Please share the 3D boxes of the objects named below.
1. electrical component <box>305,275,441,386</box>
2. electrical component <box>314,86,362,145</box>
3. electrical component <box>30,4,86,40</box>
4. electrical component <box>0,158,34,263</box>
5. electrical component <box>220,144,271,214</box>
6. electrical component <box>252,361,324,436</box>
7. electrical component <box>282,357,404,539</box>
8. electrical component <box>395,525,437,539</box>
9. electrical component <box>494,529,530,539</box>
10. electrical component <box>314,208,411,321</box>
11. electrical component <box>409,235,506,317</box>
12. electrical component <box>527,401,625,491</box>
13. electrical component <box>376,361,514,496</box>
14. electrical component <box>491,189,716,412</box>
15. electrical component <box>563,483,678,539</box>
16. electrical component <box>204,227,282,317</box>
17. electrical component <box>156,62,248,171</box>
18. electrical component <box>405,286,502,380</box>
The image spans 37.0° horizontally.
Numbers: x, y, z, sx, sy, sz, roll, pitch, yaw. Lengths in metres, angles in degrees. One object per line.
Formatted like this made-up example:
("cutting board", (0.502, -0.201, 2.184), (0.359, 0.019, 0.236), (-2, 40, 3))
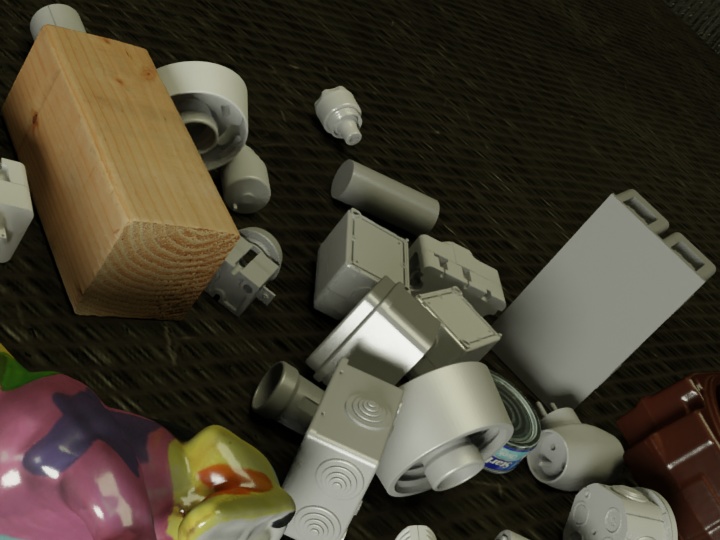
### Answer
("electrical component", (0.011, 0.053, 0.793), (0.057, 0.078, 0.113), (43, 10, 1))
("electrical component", (-0.018, -0.156, 1.113), (0.043, 0.043, 0.062), (7, 44, -42))
("electrical component", (-0.245, -0.180, 0.897), (0.043, 0.043, 0.081), (8, 41, -41))
("electrical component", (-0.260, -0.042, 0.682), (0.089, 0.050, 0.055), (14, 37, -36))
("electrical component", (-0.100, -0.083, 0.924), (0.040, 0.040, 0.078), (20, 34, -29))
("electrical component", (-0.045, 0.091, 0.745), (0.046, 0.040, 0.040), (34, 29, -19))
("electrical component", (-0.014, 0.119, 0.682), (0.048, 0.099, 0.099), (24, 30, 1))
("electrical component", (0.038, 0.199, 0.681), (0.043, 0.043, 0.081), (25, 32, -22))
("electrical component", (0.123, 0.211, 0.762), (0.065, 0.044, 0.044), (27, 31, -11))
("electrical component", (0.000, 0.000, 0.897), (0.062, 0.061, 0.096), (29, 32, -18))
("electrical component", (0.081, 0.012, 0.981), (0.089, 0.050, 0.055), (25, 32, -22))
("electrical component", (0.174, 0.143, 0.908), (0.077, 0.043, 0.079), (10, 40, -40))
("electrical component", (0.056, 0.119, 0.754), (0.108, 0.108, 0.060), (2, 51, -46))
("electrical component", (0.212, 0.031, 0.961), (0.105, 0.186, 0.060), (47, 31, 14))
("electrical component", (0.197, 0.202, 0.816), (0.051, 0.080, 0.080), (16, 36, -25))
("electrical component", (-0.089, -0.002, 0.820), (0.066, 0.048, 0.055), (39, 37, 0))
("electrical component", (-0.140, -0.129, 0.891), (0.099, 0.099, 0.064), (17, 42, -33))
("electrical component", (0.068, 0.058, 0.900), (0.061, 0.061, 0.096), (48, 23, 16))
